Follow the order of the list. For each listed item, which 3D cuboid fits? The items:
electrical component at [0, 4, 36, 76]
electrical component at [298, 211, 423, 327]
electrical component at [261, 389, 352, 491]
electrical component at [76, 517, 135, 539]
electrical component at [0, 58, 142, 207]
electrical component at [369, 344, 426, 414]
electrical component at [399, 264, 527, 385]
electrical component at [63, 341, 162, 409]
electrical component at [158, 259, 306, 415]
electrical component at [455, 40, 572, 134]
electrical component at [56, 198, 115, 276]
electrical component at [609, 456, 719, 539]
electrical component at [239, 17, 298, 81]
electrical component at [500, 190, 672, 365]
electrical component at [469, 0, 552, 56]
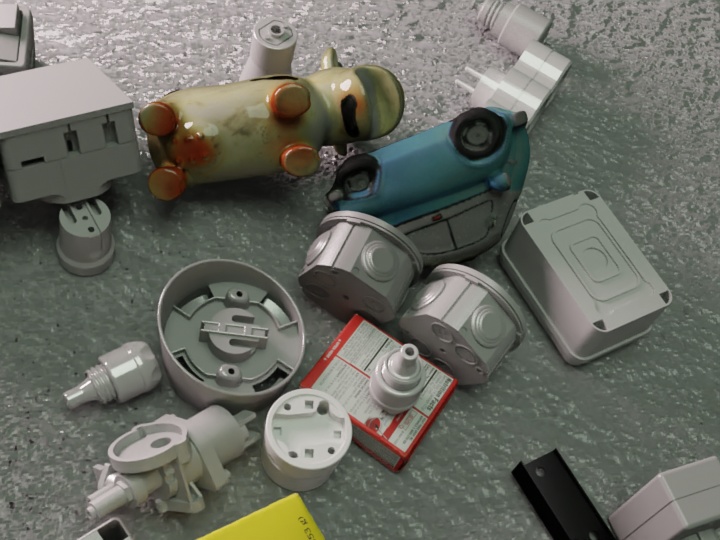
[{"bbox_3d":[-0.294,-0.161,0.801,0.096,0.061,0.061,2,58,-12],"label":"electrical component"},{"bbox_3d":[0.000,0.000,0.759,0.080,0.080,0.051,26,61,3],"label":"electrical component"},{"bbox_3d":[-0.037,0.112,0.697,0.055,0.047,0.055,6,57,-10],"label":"electrical component"},{"bbox_3d":[-0.153,0.214,0.598,0.109,0.056,0.108,-29,69,-28],"label":"electrical component"},{"bbox_3d":[-0.256,-0.082,0.733,0.186,0.060,0.105,-18,34,-23],"label":"electrical component"},{"bbox_3d":[0.026,0.067,0.695,0.035,0.061,0.035,5,57,-8],"label":"electrical component"},{"bbox_3d":[0.071,0.039,0.751,0.080,0.080,0.051,36,62,10],"label":"electrical component"},{"bbox_3d":[-0.163,0.072,0.700,0.061,0.035,0.035,-26,67,-24],"label":"electrical component"},{"bbox_3d":[-0.086,0.046,0.717,0.099,0.064,0.099,6,58,-10],"label":"electrical component"},{"bbox_3d":[0.115,-0.145,0.895,0.074,0.052,0.138,32,56,7],"label":"electrical component"},{"bbox_3d":[-0.191,-0.024,0.747,0.040,0.046,0.040,6,57,-10],"label":"electrical component"},{"bbox_3d":[0.212,0.175,0.695,0.047,0.083,0.075,-12,62,-20],"label":"electrical component"},{"bbox_3d":[-0.071,-0.168,0.857,0.044,0.065,0.044,6,57,-10],"label":"electrical component"},{"bbox_3d":[0.167,0.006,0.808,0.078,0.057,0.113,-20,65,-24],"label":"electrical component"},{"bbox_3d":[0.133,-0.218,0.953,0.078,0.040,0.040,31,56,7],"label":"electrical component"}]
